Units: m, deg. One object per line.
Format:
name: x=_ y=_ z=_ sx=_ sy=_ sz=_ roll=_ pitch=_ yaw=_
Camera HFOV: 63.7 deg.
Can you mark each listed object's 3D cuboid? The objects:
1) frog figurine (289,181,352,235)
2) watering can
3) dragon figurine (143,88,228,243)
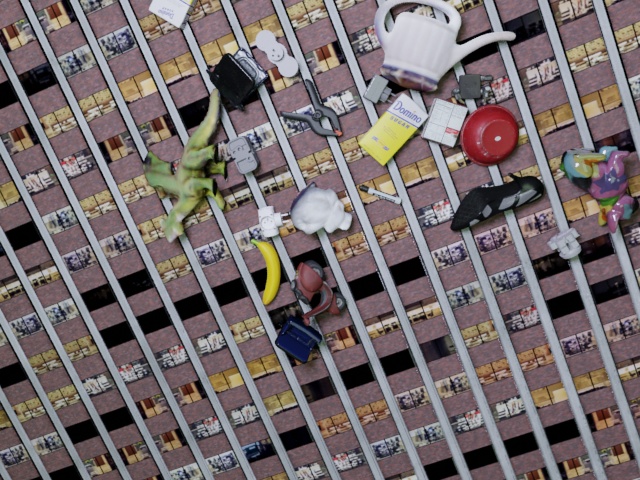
frog figurine: x=0.004 y=-0.069 z=1.379 sx=0.160 sy=0.121 sz=0.138 roll=35 pitch=83 yaw=7
watering can: x=0.293 y=-0.477 z=1.288 sx=0.348 sy=0.105 sz=0.222 roll=18 pitch=103 yaw=0
dragon figurine: x=-0.374 y=-0.197 z=1.391 sx=0.243 sy=0.122 sz=0.409 roll=1 pitch=93 yaw=11
